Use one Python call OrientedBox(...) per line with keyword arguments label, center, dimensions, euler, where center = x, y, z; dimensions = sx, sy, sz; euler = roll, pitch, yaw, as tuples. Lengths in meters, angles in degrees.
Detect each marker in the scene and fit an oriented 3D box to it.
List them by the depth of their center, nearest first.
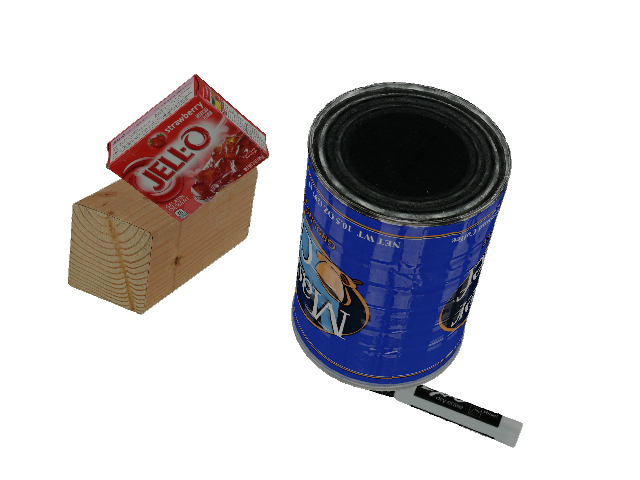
OrientedBox(label="marker", center=(0.086, 0.118, 0.771), dimensions=(0.121, 0.020, 0.020), euler=(20, 4, 12))

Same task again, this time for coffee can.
OrientedBox(label="coffee can", center=(0.039, 0.001, 0.580), dimensions=(0.102, 0.103, 0.140), euler=(0, -42, -6))

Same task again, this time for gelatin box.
OrientedBox(label="gelatin box", center=(-0.092, -0.062, 0.740), dimensions=(0.089, 0.030, 0.073), euler=(-34, -51, 21))

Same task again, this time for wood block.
OrientedBox(label="wood block", center=(-0.154, -0.018, 1.079), dimensions=(0.090, 0.091, 0.205), euler=(20, 28, 18))
